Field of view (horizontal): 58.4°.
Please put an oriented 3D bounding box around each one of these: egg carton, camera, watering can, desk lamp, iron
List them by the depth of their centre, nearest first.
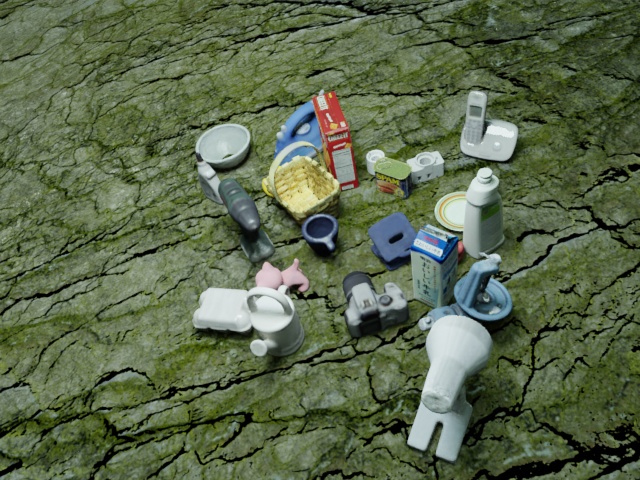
[{"bbox_3d":[0.239,0.274,1.064,0.117,0.214,0.203,13,56,22],"label":"desk lamp"},{"bbox_3d":[-0.100,0.171,1.235,0.101,0.194,0.172,-12,50,3],"label":"watering can"},{"bbox_3d":[0.112,0.127,1.285,0.143,0.101,0.136,-19,50,-3],"label":"camera"},{"bbox_3d":[-0.220,0.168,1.345,0.150,0.069,0.107,2,52,14],"label":"egg carton"},{"bbox_3d":[-0.056,-0.317,1.656,0.118,0.142,0.259,32,64,32],"label":"iron"}]

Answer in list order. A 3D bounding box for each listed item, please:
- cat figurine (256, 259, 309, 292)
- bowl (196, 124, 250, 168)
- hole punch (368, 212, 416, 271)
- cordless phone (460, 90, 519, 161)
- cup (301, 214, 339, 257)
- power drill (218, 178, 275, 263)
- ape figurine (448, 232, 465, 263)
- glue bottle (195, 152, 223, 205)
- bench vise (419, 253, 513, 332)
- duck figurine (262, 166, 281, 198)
[{"bbox_3d":[-0.097,0.090,1.350,0.128,0.118,0.067,-31,51,-13],"label":"cat figurine"},{"bbox_3d":[-0.280,-0.267,1.709,0.167,0.075,0.167,-6,50,8],"label":"bowl"},{"bbox_3d":[0.183,0.001,1.378,0.109,0.091,0.100,-30,51,-12],"label":"hole punch"},{"bbox_3d":[0.447,-0.303,1.507,0.147,0.185,0.094,14,56,22],"label":"cordless phone"},{"bbox_3d":[0.013,0.005,1.410,0.092,0.095,0.117,-26,51,-9],"label":"cup"},{"bbox_3d":[-0.178,-0.044,1.417,0.076,0.209,0.229,-28,51,-10],"label":"power drill"},{"bbox_3d":[0.296,0.017,1.340,0.077,0.092,0.076,12,55,21],"label":"ape figurine"},{"bbox_3d":[-0.308,-0.175,1.575,0.078,0.173,0.037,29,63,31],"label":"glue bottle"},{"bbox_3d":[0.307,0.129,1.163,0.208,0.220,0.121,-37,53,-17],"label":"bench vise"},{"bbox_3d":[-0.113,-0.167,1.584,0.104,0.086,0.077,2,52,14],"label":"duck figurine"}]
